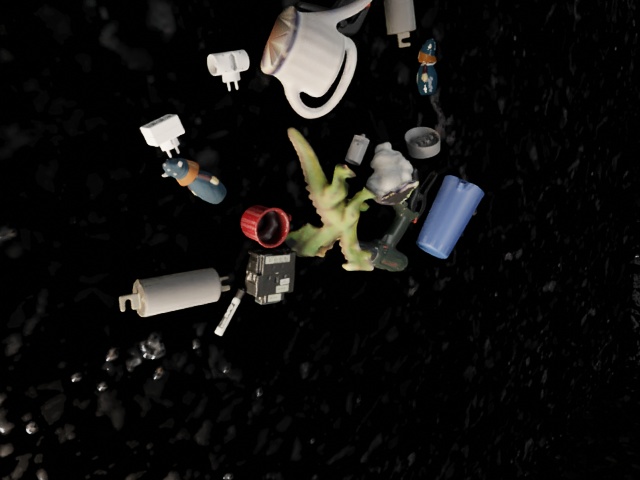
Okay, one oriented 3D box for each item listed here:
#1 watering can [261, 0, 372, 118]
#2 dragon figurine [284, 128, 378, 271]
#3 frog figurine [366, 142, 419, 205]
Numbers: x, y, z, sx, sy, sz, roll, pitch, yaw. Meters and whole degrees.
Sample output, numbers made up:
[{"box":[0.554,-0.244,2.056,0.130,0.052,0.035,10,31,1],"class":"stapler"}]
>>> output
[{"box":[-0.002,-0.456,1.170,0.223,0.346,0.105,18,7,-33],"class":"watering can"},{"box":[0.004,-0.065,1.301,0.406,0.244,0.122,40,-9,-21],"class":"dragon figurine"},{"box":[0.186,-0.181,1.421,0.136,0.162,0.121,-31,-24,12],"class":"frog figurine"}]
